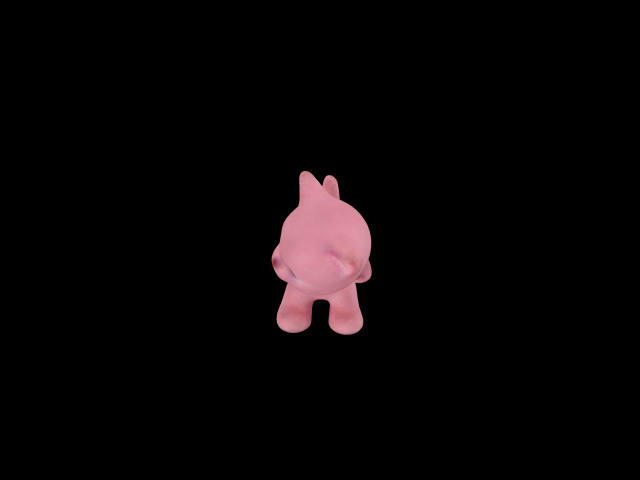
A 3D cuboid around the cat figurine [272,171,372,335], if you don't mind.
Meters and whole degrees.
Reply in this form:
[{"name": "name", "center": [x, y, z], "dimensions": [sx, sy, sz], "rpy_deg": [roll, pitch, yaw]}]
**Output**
[{"name": "cat figurine", "center": [0.004, 0.001, 0.400], "dimensions": [0.067, 0.118, 0.128], "rpy_deg": [3, 32, 5]}]
